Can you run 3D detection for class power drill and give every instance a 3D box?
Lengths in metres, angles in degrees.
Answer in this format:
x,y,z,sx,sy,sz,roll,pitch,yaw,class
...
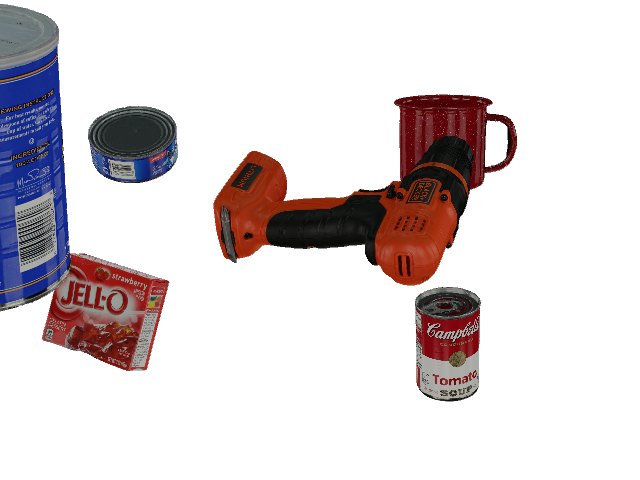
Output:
x,y,z,sx,sy,sz,roll,pitch,yaw,class
0.023,-0.034,0.850,0.188,0.057,0.184,2,31,19,power drill

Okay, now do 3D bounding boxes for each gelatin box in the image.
x,y,z,sx,sy,sz,roll,pitch,yaw,class
-0.169,0.055,0.834,0.089,0.073,0.030,16,2,24,gelatin box

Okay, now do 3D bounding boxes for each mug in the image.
x,y,z,sx,sy,sz,roll,pitch,yaw,class
0.129,-0.093,1.021,0.117,0.081,0.093,2,15,11,mug

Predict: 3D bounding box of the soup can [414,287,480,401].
x,y,z,sx,sy,sz,roll,pitch,yaw,class
0.134,0.109,1.125,0.068,0.102,0.068,-3,24,1,soup can

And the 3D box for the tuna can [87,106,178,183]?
x,y,z,sx,sy,sz,roll,pitch,yaw,class
-0.183,-0.094,1.047,0.086,0.034,0.086,0,42,-1,tuna can

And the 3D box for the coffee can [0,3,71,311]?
x,y,z,sx,sy,sz,roll,pitch,yaw,class
-0.189,-0.046,0.574,0.103,0.140,0.103,3,28,-2,coffee can
